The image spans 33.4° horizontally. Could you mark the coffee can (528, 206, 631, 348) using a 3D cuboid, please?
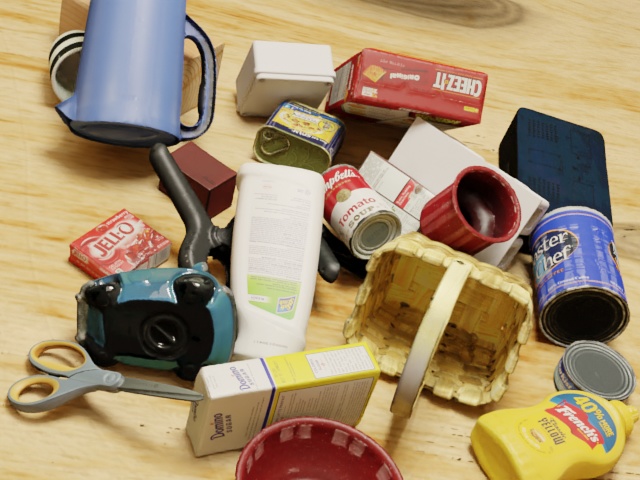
[{"bbox_3d":[0.304,0.043,1.260,0.102,0.103,0.140,12,42,-6],"label":"coffee can"}]

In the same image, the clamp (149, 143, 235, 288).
[{"bbox_3d":[-0.123,-0.005,1.171,0.164,0.036,0.210,23,52,-31],"label":"clamp"}]

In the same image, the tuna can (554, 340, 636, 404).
[{"bbox_3d":[0.306,0.155,1.191,0.086,0.034,0.086,10,42,-9],"label":"tuna can"}]

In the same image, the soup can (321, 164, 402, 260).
[{"bbox_3d":[0.041,-0.032,1.224,0.068,0.068,0.102,-9,38,-27],"label":"soup can"}]

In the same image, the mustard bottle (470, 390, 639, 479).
[{"bbox_3d":[0.256,0.204,1.103,0.191,0.058,0.096,-11,47,-29],"label":"mustard bottle"}]

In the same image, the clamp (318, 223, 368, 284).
[{"bbox_3d":[-0.008,0.002,1.227,0.172,0.039,0.120,34,10,23],"label":"clamp"}]

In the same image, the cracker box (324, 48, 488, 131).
[{"bbox_3d":[0.106,-0.191,1.385,0.164,0.072,0.214,10,0,-9],"label":"cracker box"}]

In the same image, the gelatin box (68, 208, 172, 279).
[{"bbox_3d":[-0.219,0.011,1.172,0.073,0.030,0.089,34,43,18],"label":"gelatin box"}]

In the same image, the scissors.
[{"bbox_3d":[-0.211,0.144,0.994,0.202,0.016,0.096,18,48,34],"label":"scissors"}]

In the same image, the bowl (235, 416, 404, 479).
[{"bbox_3d":[-0.003,0.242,0.975,0.162,0.055,0.162,9,42,-9],"label":"bowl"}]

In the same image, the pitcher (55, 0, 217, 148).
[{"bbox_3d":[-0.212,-0.234,1.280,0.145,0.243,0.149,2,-8,24],"label":"pitcher"}]

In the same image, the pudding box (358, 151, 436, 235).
[{"bbox_3d":[0.083,-0.040,1.287,0.114,0.090,0.039,36,6,22],"label":"pudding box"}]

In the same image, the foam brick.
[{"bbox_3d":[-0.146,-0.070,1.270,0.078,0.051,0.052,36,45,20],"label":"foam brick"}]

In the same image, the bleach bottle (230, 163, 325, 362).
[{"bbox_3d":[-0.056,0.043,1.125,0.102,0.068,0.250,7,63,2],"label":"bleach bottle"}]

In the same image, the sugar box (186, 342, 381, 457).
[{"bbox_3d":[-0.036,0.153,1.033,0.176,0.093,0.048,-4,45,-23],"label":"sugar box"}]

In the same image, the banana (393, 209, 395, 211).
[{"bbox_3d":[0.143,0.044,1.235,0.198,0.069,0.037,34,5,-1],"label":"banana"}]

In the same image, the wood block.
[{"bbox_3d":[-0.240,-0.260,1.417,0.206,0.090,0.090,33,43,18],"label":"wood block"}]

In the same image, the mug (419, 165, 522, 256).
[{"bbox_3d":[0.174,-0.030,1.210,0.117,0.082,0.093,-28,84,-36],"label":"mug"}]

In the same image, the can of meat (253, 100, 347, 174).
[{"bbox_3d":[-0.024,-0.129,1.372,0.102,0.057,0.083,23,39,5],"label":"can of meat"}]
